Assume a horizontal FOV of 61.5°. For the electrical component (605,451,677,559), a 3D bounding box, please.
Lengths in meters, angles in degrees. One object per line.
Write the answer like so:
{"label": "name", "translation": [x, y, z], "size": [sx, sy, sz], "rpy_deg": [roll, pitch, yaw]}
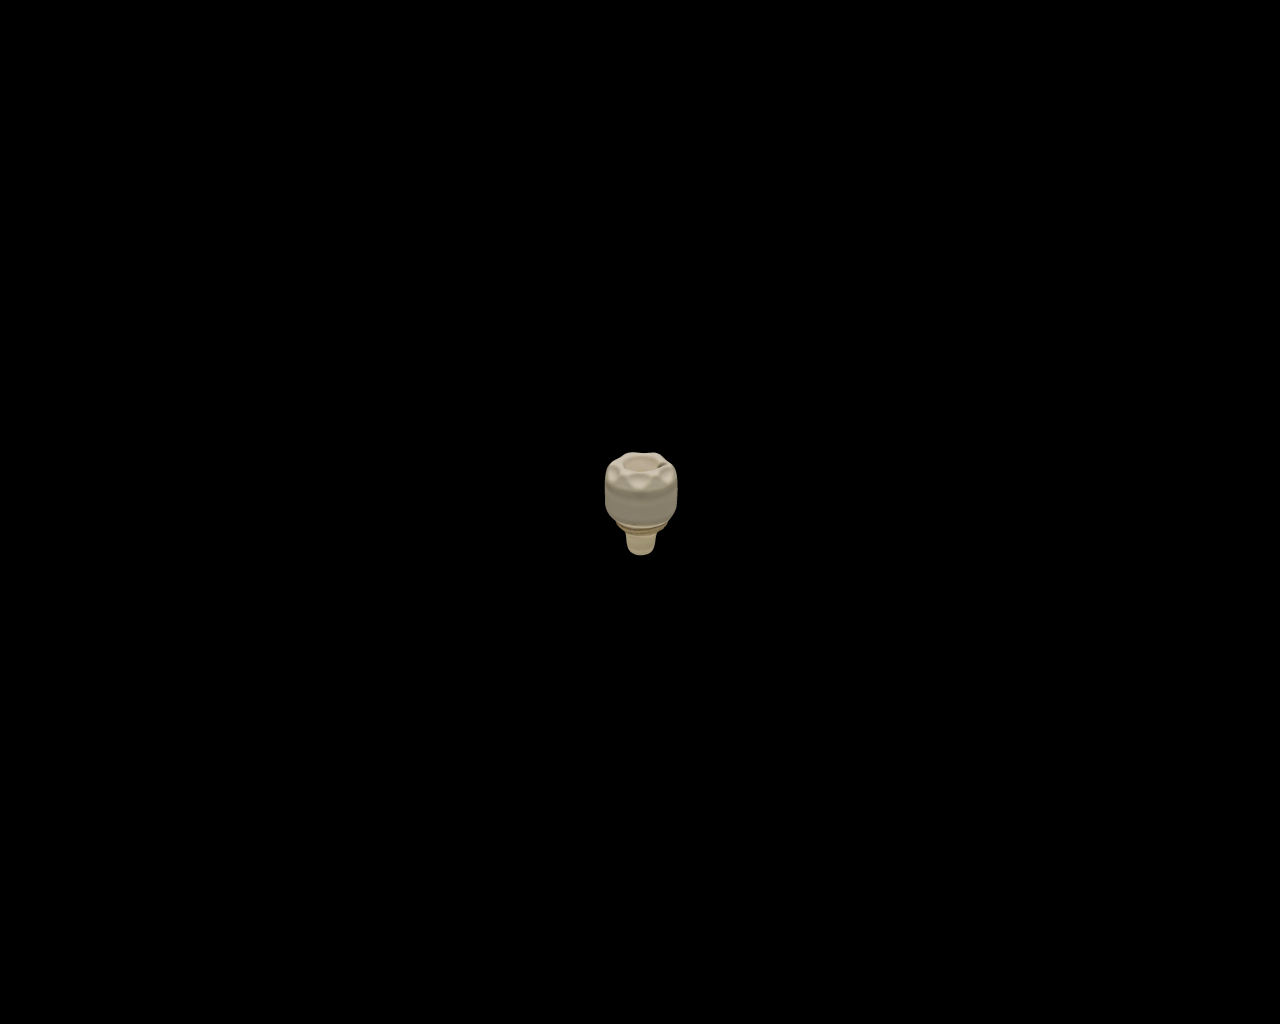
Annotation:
{"label": "electrical component", "translation": [0.001, -0.003, 0.650], "size": [0.043, 0.062, 0.043], "rpy_deg": [0, 26, 0]}
